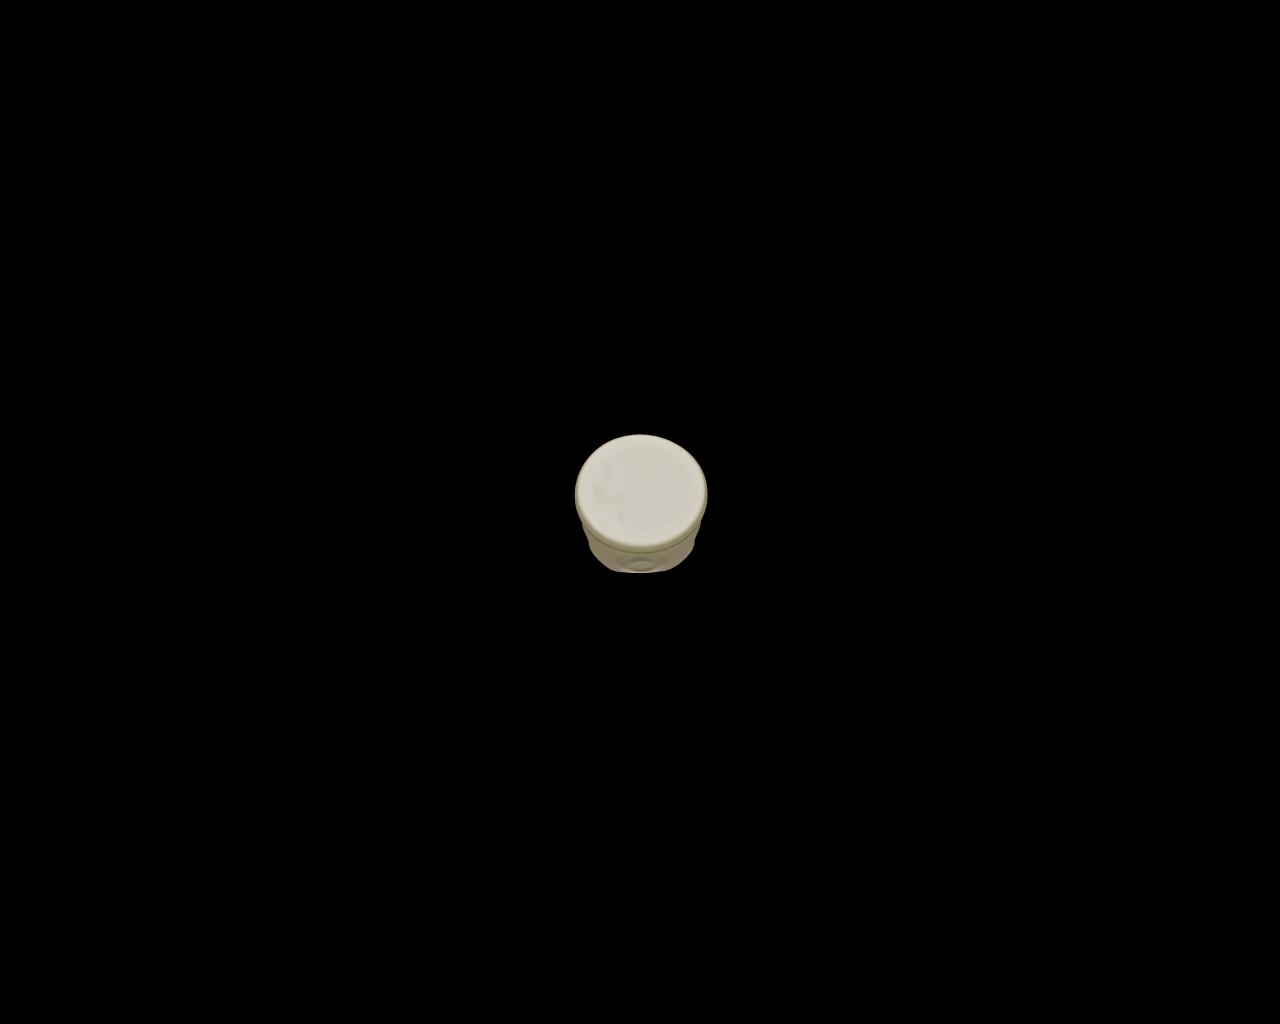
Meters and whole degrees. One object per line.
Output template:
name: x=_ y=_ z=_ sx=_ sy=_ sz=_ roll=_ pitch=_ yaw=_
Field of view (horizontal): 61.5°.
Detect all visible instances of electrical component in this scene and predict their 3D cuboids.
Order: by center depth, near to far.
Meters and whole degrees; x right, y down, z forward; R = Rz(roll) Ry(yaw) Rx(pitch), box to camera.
electrical component: x=0.001 y=-0.003 z=0.650 sx=0.080 sy=0.080 sz=0.051 roll=0 pitch=-28 yaw=0
